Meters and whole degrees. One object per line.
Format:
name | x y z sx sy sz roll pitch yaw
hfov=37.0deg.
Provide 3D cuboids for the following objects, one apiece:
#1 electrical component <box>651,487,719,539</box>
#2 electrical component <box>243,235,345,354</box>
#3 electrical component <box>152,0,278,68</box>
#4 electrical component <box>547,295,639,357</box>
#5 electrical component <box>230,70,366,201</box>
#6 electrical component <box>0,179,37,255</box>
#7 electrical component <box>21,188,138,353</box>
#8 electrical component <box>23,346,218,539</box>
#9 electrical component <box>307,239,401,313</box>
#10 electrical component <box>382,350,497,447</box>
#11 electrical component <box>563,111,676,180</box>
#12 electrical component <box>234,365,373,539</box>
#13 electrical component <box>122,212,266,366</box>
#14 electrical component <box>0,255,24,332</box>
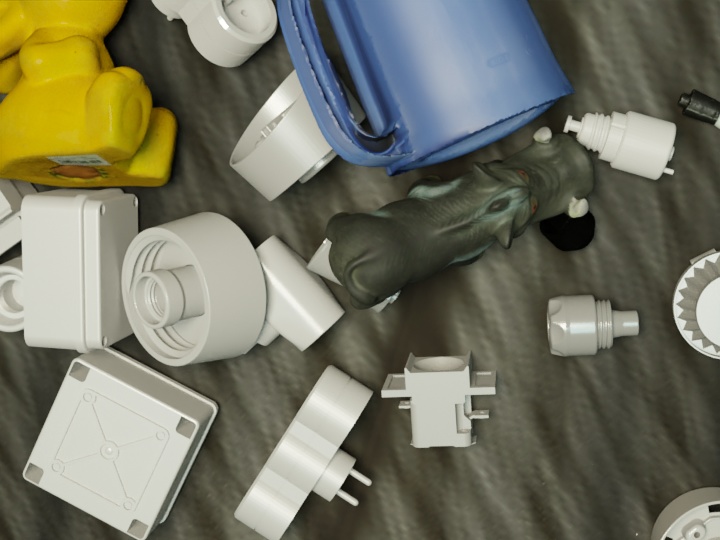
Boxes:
electrical component | 0.253 0.205 0.759 0.099 0.064 0.099 1 99 8
electrical component | -0.065 0.029 0.788 0.079 0.043 0.077 -42 91 12
electrical component | -0.124 -0.202 0.757 0.138 0.052 0.074 53 140 -8
electrical component | 0.164 0.038 0.757 0.062 0.043 0.043 -3 98 7
electrical component | -0.045 -0.097 0.741 0.099 0.099 0.064 -40 98 12
electrical component | -0.304 -0.032 0.803 0.121 0.063 0.078 -33 93 12
electrical component | -0.202 -0.002 0.786 0.057 0.078 0.113 3 99 11
electrical component | -0.180 0.129 0.814 0.109 0.056 0.108 27 101 4
electrical component | 0.000 0.000 0.776 0.065 0.044 0.044 37 102 -4
electrical component | 0.059 0.095 0.781 0.081 0.042 0.063 -2 100 10
electrical component | 0.179 -0.089 0.736 0.078 0.040 0.040 17 101 5
electrical component | -0.028 0.146 0.796 0.074 0.052 0.138 33 102 2
electrical component | -0.125 0.016 0.761 0.108 0.060 0.108 11 107 41
electrical component | -0.256 0.018 0.812 0.055 0.047 0.055 1 99 8
